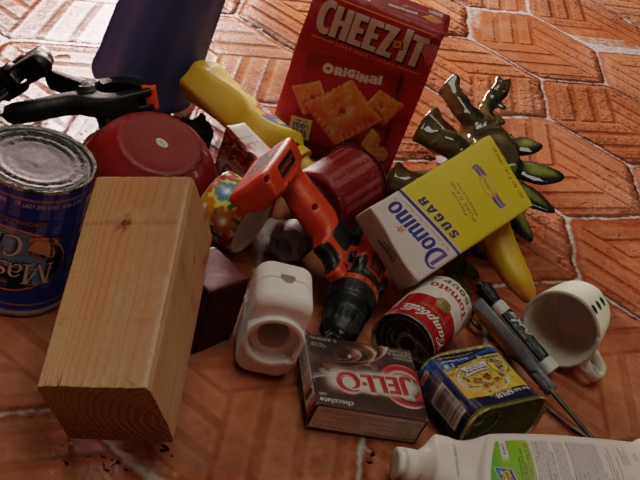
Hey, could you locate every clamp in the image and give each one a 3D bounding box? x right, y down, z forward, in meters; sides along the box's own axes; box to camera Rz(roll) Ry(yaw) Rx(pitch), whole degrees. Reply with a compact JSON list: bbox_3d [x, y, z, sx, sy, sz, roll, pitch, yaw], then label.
[{"bbox_3d":[-0.333,-0.177,1.165,0.036,0.165,0.210,56,19,-19],"label":"clamp"},{"bbox_3d":[-0.264,-0.168,1.221,0.171,0.039,0.120,0,37,5],"label":"clamp"}]

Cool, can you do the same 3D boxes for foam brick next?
[{"bbox_3d":[-0.108,0.055,0.992,0.053,0.078,0.051,40,39,26],"label":"foam brick"}]

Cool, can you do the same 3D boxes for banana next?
[{"bbox_3d":[0.206,-0.022,1.202,0.069,0.037,0.198,13,53,-17],"label":"banana"}]

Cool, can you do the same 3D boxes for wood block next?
[{"bbox_3d":[-0.155,0.054,0.883,0.091,0.090,0.206,1,53,8],"label":"wood block"}]

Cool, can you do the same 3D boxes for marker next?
[{"bbox_3d":[0.208,0.093,1.135,0.020,0.020,0.121,-23,69,-47],"label":"marker"}]

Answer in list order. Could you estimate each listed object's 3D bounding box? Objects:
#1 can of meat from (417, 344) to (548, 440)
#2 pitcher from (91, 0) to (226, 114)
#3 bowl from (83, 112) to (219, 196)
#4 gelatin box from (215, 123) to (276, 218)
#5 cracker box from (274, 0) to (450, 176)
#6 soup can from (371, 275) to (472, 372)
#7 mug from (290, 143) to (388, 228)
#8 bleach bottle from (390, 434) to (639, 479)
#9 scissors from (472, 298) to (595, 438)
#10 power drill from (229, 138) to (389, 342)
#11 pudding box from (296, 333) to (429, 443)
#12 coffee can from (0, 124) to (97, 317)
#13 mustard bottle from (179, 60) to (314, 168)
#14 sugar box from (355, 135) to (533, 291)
[{"bbox_3d":[0.151,0.149,1.020,0.101,0.057,0.084,-5,39,-35],"label":"can of meat"},{"bbox_3d":[-0.178,-0.289,1.290,0.144,0.243,0.149,-7,48,-41],"label":"pitcher"},{"bbox_3d":[-0.177,-0.086,1.144,0.162,0.055,0.162,13,48,-15],"label":"bowl"},{"bbox_3d":[-0.080,-0.076,1.197,0.030,0.073,0.089,-14,48,-39],"label":"gelatin box"},{"bbox_3d":[0.044,-0.197,1.308,0.164,0.214,0.072,20,33,-2],"label":"cracker box"},{"bbox_3d":[0.105,0.084,1.076,0.068,0.069,0.102,32,34,16],"label":"soup can"},{"bbox_3d":[0.022,-0.043,1.205,0.081,0.093,0.117,-34,98,-45],"label":"mug"},{"bbox_3d":[0.184,0.210,0.948,0.250,0.068,0.102,11,34,-11],"label":"bleach bottle"},{"bbox_3d":[0.223,0.140,1.095,0.202,0.016,0.096,51,0,2],"label":"scissors"},{"bbox_3d":[-0.007,0.001,1.076,0.187,0.057,0.184,50,29,-15],"label":"power drill"},{"bbox_3d":[0.037,0.137,0.989,0.113,0.039,0.090,9,36,-16],"label":"pudding box"},{"bbox_3d":[-0.263,-0.017,0.952,0.102,0.140,0.103,14,34,-10],"label":"coffee can"},{"bbox_3d":[-0.078,-0.137,1.278,0.192,0.058,0.096,41,5,15],"label":"mustard bottle"},{"bbox_3d":[0.132,-0.030,1.124,0.176,0.048,0.093,-32,90,-29],"label":"sugar box"}]
